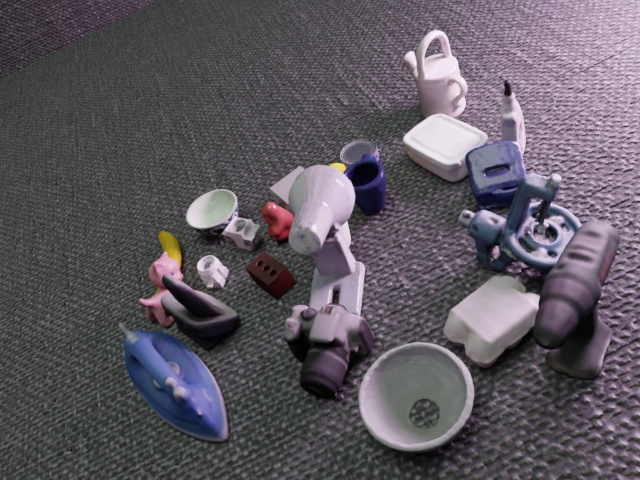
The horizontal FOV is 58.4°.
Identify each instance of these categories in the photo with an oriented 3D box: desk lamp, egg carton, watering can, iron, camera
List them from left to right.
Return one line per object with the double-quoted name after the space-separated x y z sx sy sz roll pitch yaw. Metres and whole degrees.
-0.256 0.235 0.975 0.119 0.142 0.257 -44 47 -18 "iron"
-0.001 0.178 0.940 0.142 0.101 0.137 3 51 27 "camera"
0.009 0.004 1.017 0.117 0.214 0.203 -9 47 18 "desk lamp"
0.251 -0.369 1.268 0.172 0.195 0.101 12 56 33 "watering can"
0.271 0.124 0.888 0.150 0.070 0.107 -36 45 -10 "egg carton"

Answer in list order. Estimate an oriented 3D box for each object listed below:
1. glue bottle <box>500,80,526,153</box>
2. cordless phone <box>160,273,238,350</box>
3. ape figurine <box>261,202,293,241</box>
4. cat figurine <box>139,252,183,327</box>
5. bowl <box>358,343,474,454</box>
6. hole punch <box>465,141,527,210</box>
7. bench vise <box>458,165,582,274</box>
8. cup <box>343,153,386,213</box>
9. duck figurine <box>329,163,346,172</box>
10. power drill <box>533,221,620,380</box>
0.367 -0.233 1.102 0.037 0.174 0.078 2 51 27 "glue bottle"
-0.248 0.106 1.061 0.147 0.185 0.094 20 60 37 "cordless phone"
-0.092 -0.043 1.196 0.076 0.092 0.078 -12 46 15 "ape figurine"
-0.319 0.092 1.156 0.067 0.118 0.128 9 54 31 "cat figurine"
0.144 0.239 0.834 0.167 0.075 0.167 -13 45 14 "bowl"
0.334 -0.121 1.072 0.108 0.091 0.101 -12 46 14 "hole punch"
0.310 -0.021 0.896 0.206 0.220 0.121 0 50 25 "bench vise"
0.098 -0.111 1.169 0.091 0.095 0.118 -6 47 20 "cup"
0.047 -0.126 1.214 0.104 0.086 0.077 -18 44 9 "duck figurine"
0.348 0.097 0.777 0.075 0.209 0.230 13 56 34 "power drill"
